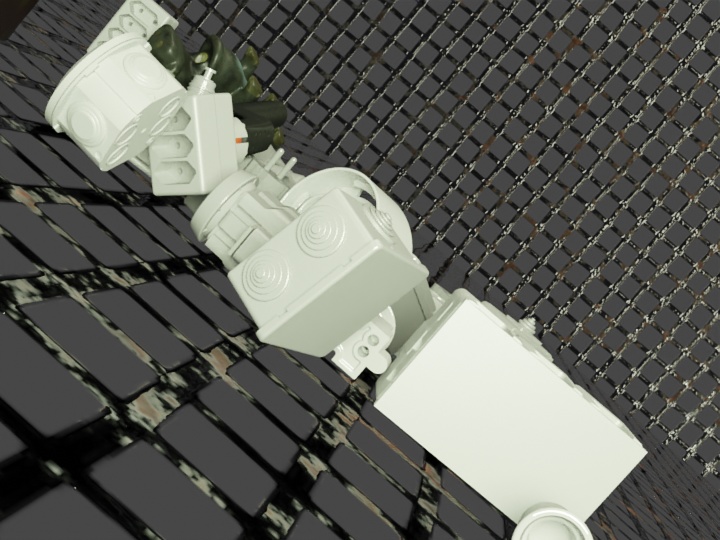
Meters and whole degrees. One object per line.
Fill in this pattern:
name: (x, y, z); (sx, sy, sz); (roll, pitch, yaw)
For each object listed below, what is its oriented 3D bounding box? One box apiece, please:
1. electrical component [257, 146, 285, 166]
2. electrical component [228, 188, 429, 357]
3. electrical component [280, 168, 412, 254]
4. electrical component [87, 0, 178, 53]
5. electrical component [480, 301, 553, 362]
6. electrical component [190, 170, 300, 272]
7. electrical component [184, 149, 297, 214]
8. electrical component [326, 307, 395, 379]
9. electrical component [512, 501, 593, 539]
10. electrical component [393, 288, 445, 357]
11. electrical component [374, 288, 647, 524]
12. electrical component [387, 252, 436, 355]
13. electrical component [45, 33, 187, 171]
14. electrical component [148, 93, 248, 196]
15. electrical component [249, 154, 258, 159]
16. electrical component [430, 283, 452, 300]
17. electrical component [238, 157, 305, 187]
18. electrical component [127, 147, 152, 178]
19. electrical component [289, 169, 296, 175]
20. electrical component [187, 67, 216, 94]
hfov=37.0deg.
electrical component: (-0.103, -0.099, 1.050); (0.055, 0.055, 0.047); (33, 13, -50)
electrical component: (-0.019, 0.003, 0.634); (0.048, 0.100, 0.100); (56, 12, 21)
electrical component: (-0.016, -0.021, 0.771); (0.099, 0.099, 0.064); (46, -1, 40)
electrical component: (-0.233, -0.241, 1.129); (0.047, 0.083, 0.076); (41, 6, 2)
electrical component: (0.114, 0.074, 0.930); (0.062, 0.096, 0.061); (36, 7, -38)
electrical component: (-0.073, -0.028, 0.705); (0.057, 0.058, 0.078); (42, 12, 5)
electrical component: (-0.077, -0.057, 0.795); (0.047, 0.076, 0.066); (44, 7, 30)
electrical component: (-0.003, 0.039, 0.717); (0.066, 0.048, 0.055); (41, 14, 4)
electrical component: (0.107, 0.151, 0.604); (0.044, 0.044, 0.065); (41, 1, 8)
electrical component: (0.049, 0.046, 0.919); (0.058, 0.057, 0.078); (34, 9, -47)
electrical component: (0.094, 0.094, 0.695); (0.150, 0.089, 0.061); (40, 6, -5)
electrical component: (0.000, 0.000, 0.850); (0.109, 0.056, 0.108); (43, -9, 24)
electrical component: (-0.153, -0.106, 0.677); (0.051, 0.080, 0.080); (46, 6, 2)
electrical component: (-0.104, -0.088, 0.745); (0.047, 0.065, 0.077); (1, 10, 33)
electrical component: (-0.124, -0.102, 0.982); (0.055, 0.048, 0.066); (36, 1, 43)
electrical component: (0.100, 0.071, 1.048); (0.113, 0.057, 0.078); (34, 9, -48)
electrical component: (-0.087, -0.063, 0.910); (0.074, 0.052, 0.138); (17, 0, 15)
electrical component: (-0.159, -0.111, 0.789); (0.095, 0.053, 0.059); (39, 6, -18)
electrical component: (-0.103, -0.102, 1.110); (0.081, 0.043, 0.043); (39, 6, -10)
electrical component: (-0.160, -0.157, 1.033); (0.040, 0.078, 0.040); (25, 4, -2)
